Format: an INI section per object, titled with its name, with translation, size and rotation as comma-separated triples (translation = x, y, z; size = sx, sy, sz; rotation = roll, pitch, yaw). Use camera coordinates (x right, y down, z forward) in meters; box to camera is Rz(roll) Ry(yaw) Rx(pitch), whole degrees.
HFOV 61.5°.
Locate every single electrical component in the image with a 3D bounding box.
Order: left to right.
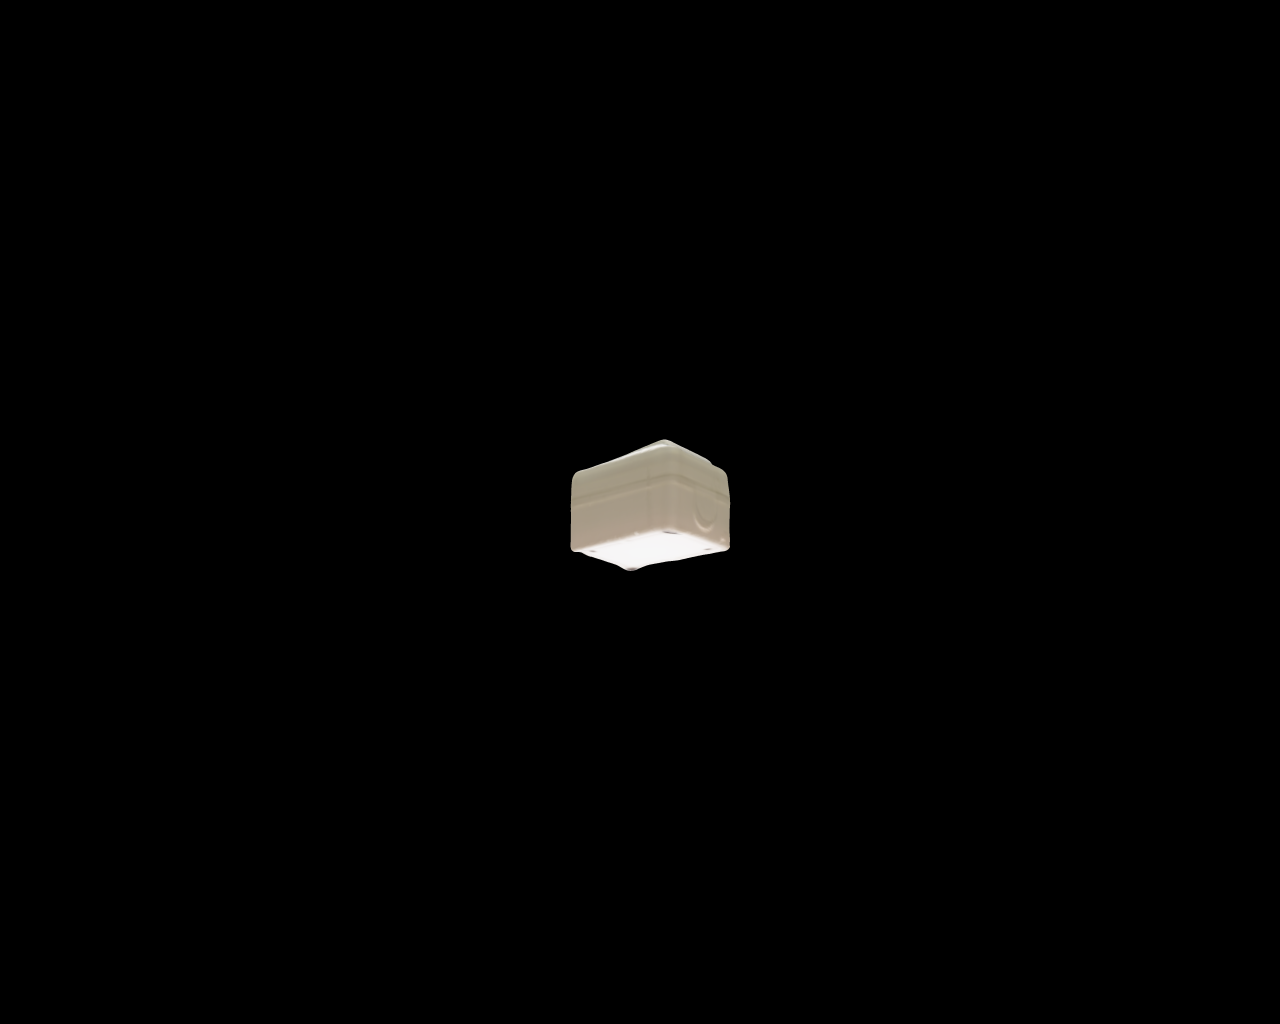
[electrical component]
translation = 0.001, -0.003, 0.650
size = 0.096, 0.061, 0.061
rotation = -13, -22, 36
